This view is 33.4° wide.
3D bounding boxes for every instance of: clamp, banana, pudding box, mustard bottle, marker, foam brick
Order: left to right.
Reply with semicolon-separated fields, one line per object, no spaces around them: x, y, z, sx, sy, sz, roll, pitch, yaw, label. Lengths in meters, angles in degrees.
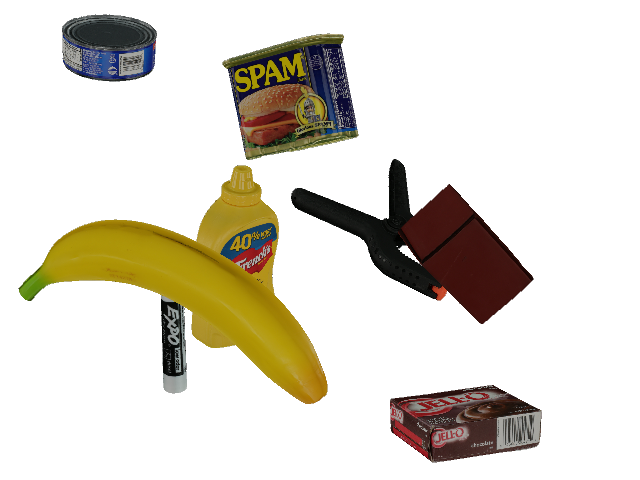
-0.114;0.061;0.827;0.020;0.121;0.020;1;22;-1;marker
-0.081;0.032;0.629;0.198;0.070;0.037;20;25;10;banana
-0.086;0.013;1.111;0.096;0.192;0.058;-19;35;-40;mustard bottle
0.073;-0.010;1.241;0.164;0.210;0.036;-13;-39;-27;clamp
0.131;0.166;0.978;0.113;0.039;0.090;-3;9;-20;pudding box
0.103;0.010;0.758;0.078;0.051;0.053;43;9;-31;foam brick

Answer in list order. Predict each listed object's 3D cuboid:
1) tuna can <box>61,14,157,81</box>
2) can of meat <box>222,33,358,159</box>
-0.194;-0.178;0.984;0.086;0.034;0.086;6;31;-4;tuna can
-0.024;-0.116;0.875;0.102;0.084;0.057;-9;4;32;can of meat
